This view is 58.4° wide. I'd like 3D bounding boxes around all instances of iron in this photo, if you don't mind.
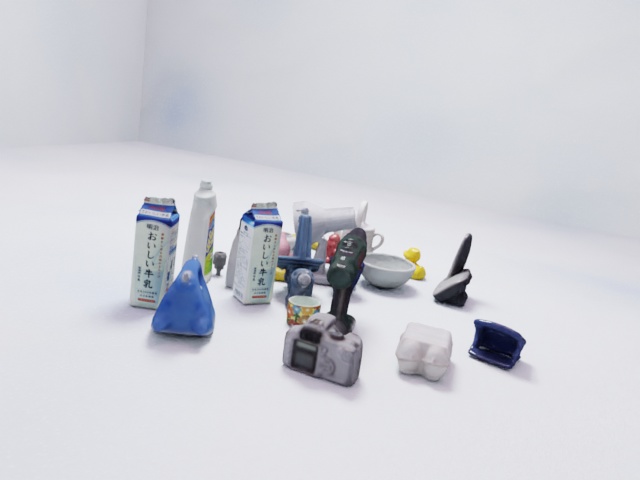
[{"bbox_3d":[-0.265,0.099,1.166,0.119,0.141,0.258,7,14,-8],"label":"iron"}]

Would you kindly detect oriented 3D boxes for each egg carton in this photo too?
[{"bbox_3d":[0.207,0.217,1.137,0.107,0.069,0.150,12,15,12],"label":"egg carton"}]

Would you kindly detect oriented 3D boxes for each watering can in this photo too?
[{"bbox_3d":[0.112,-0.028,1.781,0.173,0.194,0.101,7,14,-8],"label":"watering can"}]

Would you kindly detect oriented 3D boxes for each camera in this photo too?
[{"bbox_3d":[0.021,0.188,1.073,0.142,0.101,0.137,14,15,20],"label":"camera"}]

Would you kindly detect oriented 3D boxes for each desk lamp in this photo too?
[{"bbox_3d":[0.014,0.006,1.550,0.203,0.213,0.118,9,14,1],"label":"desk lamp"}]

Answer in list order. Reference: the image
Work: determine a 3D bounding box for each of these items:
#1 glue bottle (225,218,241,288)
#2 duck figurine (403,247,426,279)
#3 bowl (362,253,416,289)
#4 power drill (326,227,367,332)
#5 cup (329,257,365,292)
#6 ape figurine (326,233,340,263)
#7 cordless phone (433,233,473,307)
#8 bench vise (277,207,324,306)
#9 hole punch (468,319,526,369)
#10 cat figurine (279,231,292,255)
[{"bbox_3d":[-0.200,0.029,1.413,0.037,0.173,0.078,10,14,6],"label":"glue bottle"},{"bbox_3d":[0.283,0.066,1.735,0.078,0.086,0.104,1,16,-29],"label":"duck figurine"},{"bbox_3d":[0.180,0.092,1.594,0.167,0.075,0.167,8,14,-2],"label":"bowl"},{"bbox_3d":[0.055,0.091,1.254,0.075,0.208,0.230,11,14,9],"label":"power drill"},{"bbox_3d":[0.057,0.096,1.465,0.091,0.095,0.118,17,16,29],"label":"cup"},{"bbox_3d":[0.038,0.024,1.737,0.076,0.092,0.077,0,17,-31],"label":"ape figurine"},{"bbox_3d":[0.370,0.075,1.552,0.094,0.185,0.148,12,15,14],"label":"cordless phone"},{"bbox_3d":[-0.032,0.042,1.368,0.122,0.220,0.206,1,16,-27],"label":"bench vise"},{"bbox_3d":[0.380,0.210,1.226,0.108,0.091,0.101,17,17,30],"label":"hole punch"},{"bbox_3d":[-0.092,0.037,1.557,0.128,0.118,0.067,4,15,-19],"label":"cat figurine"}]
